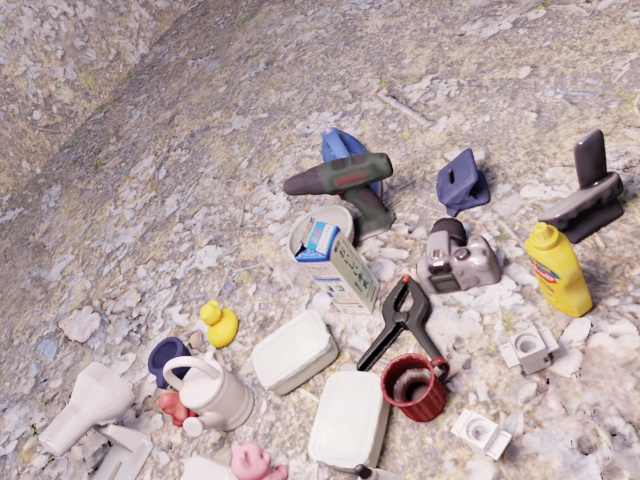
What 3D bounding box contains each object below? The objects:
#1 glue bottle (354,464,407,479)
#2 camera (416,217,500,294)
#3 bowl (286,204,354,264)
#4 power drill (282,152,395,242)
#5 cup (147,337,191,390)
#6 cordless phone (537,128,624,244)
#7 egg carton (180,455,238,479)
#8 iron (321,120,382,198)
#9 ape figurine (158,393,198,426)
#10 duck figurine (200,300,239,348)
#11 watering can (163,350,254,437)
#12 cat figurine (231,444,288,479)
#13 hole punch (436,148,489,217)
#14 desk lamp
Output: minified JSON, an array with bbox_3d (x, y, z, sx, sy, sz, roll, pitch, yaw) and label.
[{"bbox_3d":[0.089,0.355,0.816,0.078,0.174,0.037,-20,43,20],"label":"glue bottle"},{"bbox_3d":[0.253,0.016,1.076,0.142,0.101,0.137,-13,46,27],"label":"camera"},{"bbox_3d":[0.012,0.005,1.282,0.167,0.075,0.167,-20,43,20],"label":"bowl"},{"bbox_3d":[0.064,-0.093,1.233,0.229,0.209,0.075,-23,42,17],"label":"power drill"},{"bbox_3d":[-0.311,0.281,1.238,0.091,0.095,0.117,-20,43,20],"label":"cup"},{"bbox_3d":[0.437,-0.097,0.984,0.147,0.186,0.094,-36,40,1],"label":"cordless phone"},{"bbox_3d":[-0.196,0.447,1.016,0.149,0.070,0.107,2,53,37],"label":"egg carton"},{"bbox_3d":[0.067,-0.186,1.371,0.118,0.142,0.257,-32,40,6],"label":"iron"},{"bbox_3d":[-0.295,0.341,1.171,0.076,0.092,0.077,-43,40,-7],"label":"ape figurine"},{"bbox_3d":[-0.235,0.183,1.282,0.077,0.086,0.104,-21,43,19],"label":"duck figurine"},{"bbox_3d":[-0.216,0.285,1.087,0.101,0.195,0.172,-34,40,4],"label":"watering can"},{"bbox_3d":[-0.106,0.399,0.959,0.067,0.118,0.127,-30,40,8],"label":"cat figurine"},{"bbox_3d":[0.288,-0.120,1.188,0.101,0.091,0.108,-19,43,21],"label":"hole punch"},{"bbox_3d":[-0.434,0.378,1.142,0.117,0.214,0.203,2,53,37],"label":"desk lamp"}]
